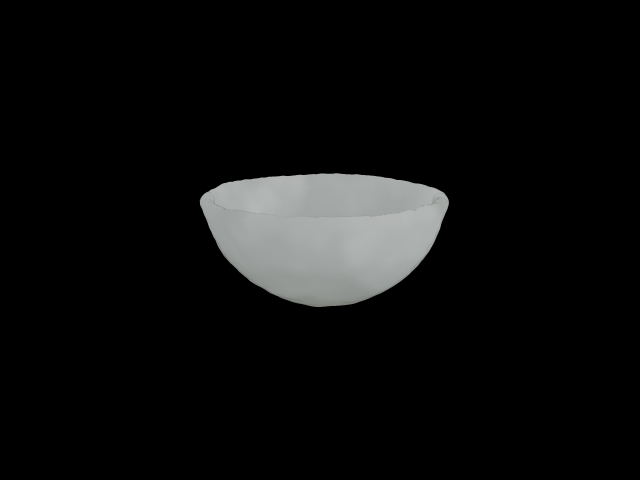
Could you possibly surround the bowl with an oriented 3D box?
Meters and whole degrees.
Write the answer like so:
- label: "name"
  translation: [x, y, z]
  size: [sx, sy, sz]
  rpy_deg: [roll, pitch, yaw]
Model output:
- label: "bowl"
  translation: [0.004, 0.001, 0.400]
  size: [0.167, 0.075, 0.167]
  rpy_deg: [0, 15, 0]
